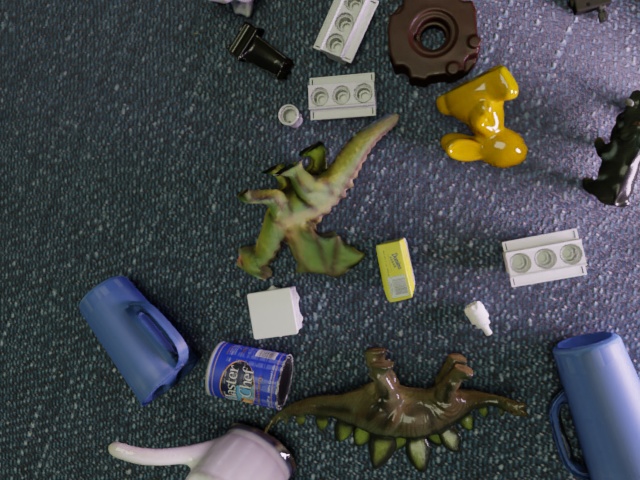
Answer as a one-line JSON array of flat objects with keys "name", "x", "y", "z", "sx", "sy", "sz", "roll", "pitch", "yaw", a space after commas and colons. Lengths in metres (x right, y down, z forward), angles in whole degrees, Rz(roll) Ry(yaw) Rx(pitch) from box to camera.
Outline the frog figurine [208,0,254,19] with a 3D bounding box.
[{"name": "frog figurine", "x": -0.181, "y": -0.500, "z": 0.968, "sx": 0.122, "sy": 0.159, "sz": 0.138, "roll": -38, "pitch": 83, "yaw": 9}]

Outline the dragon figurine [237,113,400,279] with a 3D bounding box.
[{"name": "dragon figurine", "x": 0.003, "y": -0.049, "z": 0.972, "sx": 0.408, "sy": 0.124, "sz": 0.241, "roll": -24, "pitch": 102, "yaw": 13}]

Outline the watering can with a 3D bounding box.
[{"name": "watering can", "x": -0.186, "y": 0.416, "z": 0.931, "sx": 0.349, "sy": 0.227, "sz": 0.102, "roll": 32, "pitch": 116, "yaw": 10}]
